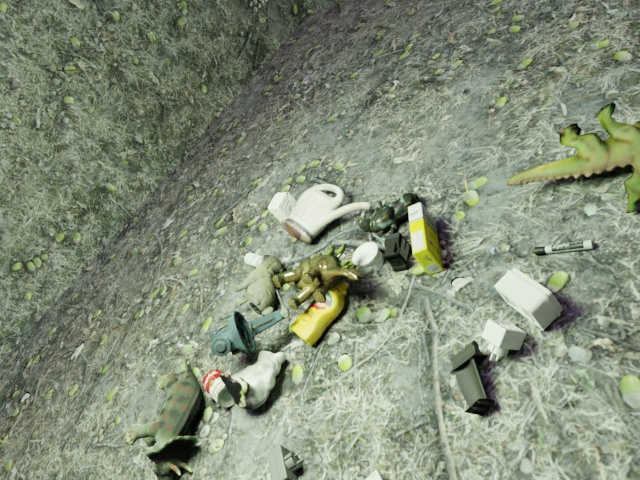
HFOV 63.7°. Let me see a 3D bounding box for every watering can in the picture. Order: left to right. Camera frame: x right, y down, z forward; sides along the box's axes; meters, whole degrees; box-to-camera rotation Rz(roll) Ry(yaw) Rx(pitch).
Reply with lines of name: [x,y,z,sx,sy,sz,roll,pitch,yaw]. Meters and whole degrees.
watering can: [0.005,-0.083,1.656,0.102,0.226,0.350,47,-12,-32]

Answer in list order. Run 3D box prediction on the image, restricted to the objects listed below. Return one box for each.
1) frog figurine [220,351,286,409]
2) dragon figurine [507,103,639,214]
frog figurine: [-0.158,0.360,1.342,0.161,0.123,0.135,-19,-5,-41]
dragon figurine: [0.639,-0.158,1.109,0.407,0.248,0.120,-33,-48,16]
